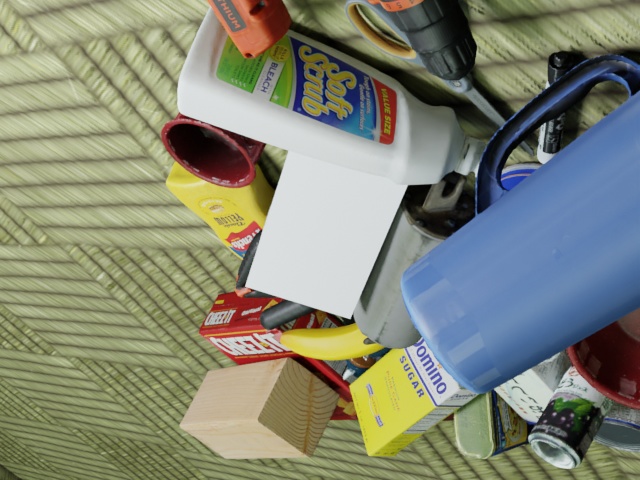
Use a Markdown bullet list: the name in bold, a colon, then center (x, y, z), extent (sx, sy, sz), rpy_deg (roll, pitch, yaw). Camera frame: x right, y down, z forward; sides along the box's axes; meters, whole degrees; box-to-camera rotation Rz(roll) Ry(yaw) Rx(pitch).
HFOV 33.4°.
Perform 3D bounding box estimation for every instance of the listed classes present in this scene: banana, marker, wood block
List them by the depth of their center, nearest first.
- **marker**: center (0.180, -0.101, 0.820), extent (0.020, 0.020, 0.121), rpy_deg (17, 151, 17)
- **banana**: center (0.035, 0.098, 1.170), extent (0.198, 0.037, 0.069), rpy_deg (-33, 95, 44)
- **wood block**: center (-0.080, 0.217, 1.349), extent (0.090, 0.090, 0.207), rpy_deg (39, 151, -21)

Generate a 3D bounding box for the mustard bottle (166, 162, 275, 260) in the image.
- **mustard bottle**: center (-0.070, -0.020, 1.124), extent (0.096, 0.058, 0.191), rpy_deg (-11, 137, 33)

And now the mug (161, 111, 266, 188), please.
- **mug**: center (-0.075, -0.107, 0.956), extent (0.117, 0.081, 0.093), rpy_deg (-3, 141, 43)

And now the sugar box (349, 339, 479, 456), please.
- **sugar box**: center (0.104, 0.163, 1.181), extent (0.048, 0.093, 0.176), rpy_deg (4, 144, -31)

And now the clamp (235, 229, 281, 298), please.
- **clamp**: center (-0.007, 0.001, 1.072), extent (0.210, 0.036, 0.164), rpy_deg (-20, 128, 24)

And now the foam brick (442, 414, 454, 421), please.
- **foam brick**: center (0.148, 0.164, 1.234), extent (0.053, 0.078, 0.051), rpy_deg (41, 148, -26)

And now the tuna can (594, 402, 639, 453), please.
- **tuna can**: center (0.335, 0.204, 1.183), extent (0.086, 0.033, 0.086), rpy_deg (16, 156, 7)

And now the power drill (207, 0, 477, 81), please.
- **power drill**: center (0.008, -0.184, 0.768), extent (0.188, 0.057, 0.184), rpy_deg (-4, 129, 40)

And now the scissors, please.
- **scissors**: center (0.111, -0.136, 0.820), extent (0.201, 0.016, 0.096), rpy_deg (32, 152, -11)

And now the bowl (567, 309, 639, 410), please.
- **bowl**: center (0.303, 0.078, 0.950), extent (0.162, 0.055, 0.162), rpy_deg (11, 127, 15)

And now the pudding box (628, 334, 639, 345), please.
- **pudding box**: center (0.324, 0.120, 1.056), extent (0.090, 0.039, 0.114), rpy_deg (26, 154, 1)

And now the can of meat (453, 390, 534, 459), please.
- **can of meat**: center (0.192, 0.185, 1.175), extent (0.083, 0.102, 0.058), rpy_deg (-7, -178, -44)

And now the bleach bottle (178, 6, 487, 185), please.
- **bleach bottle**: center (0.016, -0.112, 0.875), extent (0.251, 0.102, 0.068), rpy_deg (18, 155, 1)

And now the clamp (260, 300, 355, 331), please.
- **clamp**: center (0.001, 0.063, 1.189), extent (0.120, 0.039, 0.172), rpy_deg (-9, 154, -17)

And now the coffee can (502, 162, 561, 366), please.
- **coffee can**: center (0.173, 0.020, 0.901), extent (0.103, 0.140, 0.103), rpy_deg (20, 152, 11)

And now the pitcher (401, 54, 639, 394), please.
- **pitcher**: center (0.176, -0.006, 0.757), extent (0.243, 0.149, 0.145), rpy_deg (-35, 120, 15)

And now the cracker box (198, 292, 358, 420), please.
- **cracker box**: center (-0.026, 0.150, 1.362), extent (0.213, 0.072, 0.164), rpy_deg (42, 148, -26)
